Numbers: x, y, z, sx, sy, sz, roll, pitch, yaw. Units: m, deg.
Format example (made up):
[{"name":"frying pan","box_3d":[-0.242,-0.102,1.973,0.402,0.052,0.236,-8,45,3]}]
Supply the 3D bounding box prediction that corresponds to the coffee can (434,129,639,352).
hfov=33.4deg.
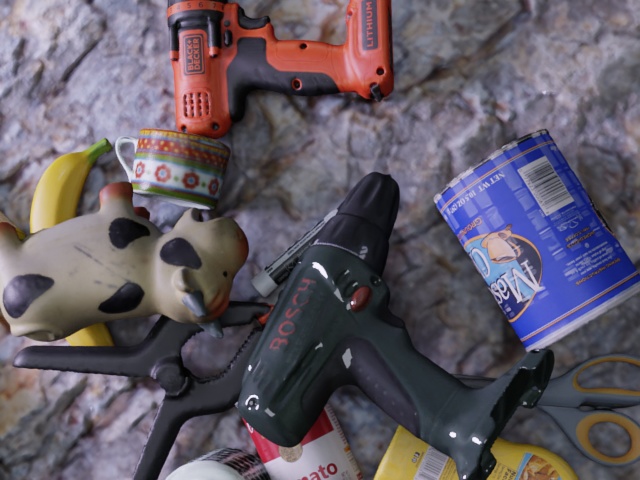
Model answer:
[{"name":"coffee can","box_3d":[0.166,0.002,0.809,0.103,0.102,0.140,-31,80,3]}]

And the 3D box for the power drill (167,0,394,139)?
[{"name":"power drill","box_3d":[-0.034,-0.179,0.881,0.188,0.057,0.184,-4,86,10]}]

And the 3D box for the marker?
[{"name":"marker","box_3d":[-0.006,0.001,0.875,0.121,0.020,0.020,-41,80,2]}]

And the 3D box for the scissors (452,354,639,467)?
[{"name":"scissors","box_3d":[0.168,0.137,0.837,0.202,0.016,0.096,-9,83,7]}]

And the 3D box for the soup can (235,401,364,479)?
[{"name":"soup can","box_3d":[-0.015,0.160,0.834,0.068,0.068,0.102,-26,82,4]}]

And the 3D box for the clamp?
[{"name":"clamp","box_3d":[-0.119,0.121,0.861,0.210,0.036,0.164,-25,94,-4]}]

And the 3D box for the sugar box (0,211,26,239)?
[{"name":"sugar box","box_3d":[-0.347,-0.029,0.912,0.176,0.048,0.093,42,90,14]}]

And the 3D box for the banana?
[{"name":"banana","box_3d":[-0.207,0.011,0.892,0.069,0.037,0.198,-4,83,7]}]

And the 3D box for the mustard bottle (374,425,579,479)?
[{"name":"mustard bottle","box_3d":[0.141,0.197,0.812,0.192,0.058,0.096,25,85,10]}]
